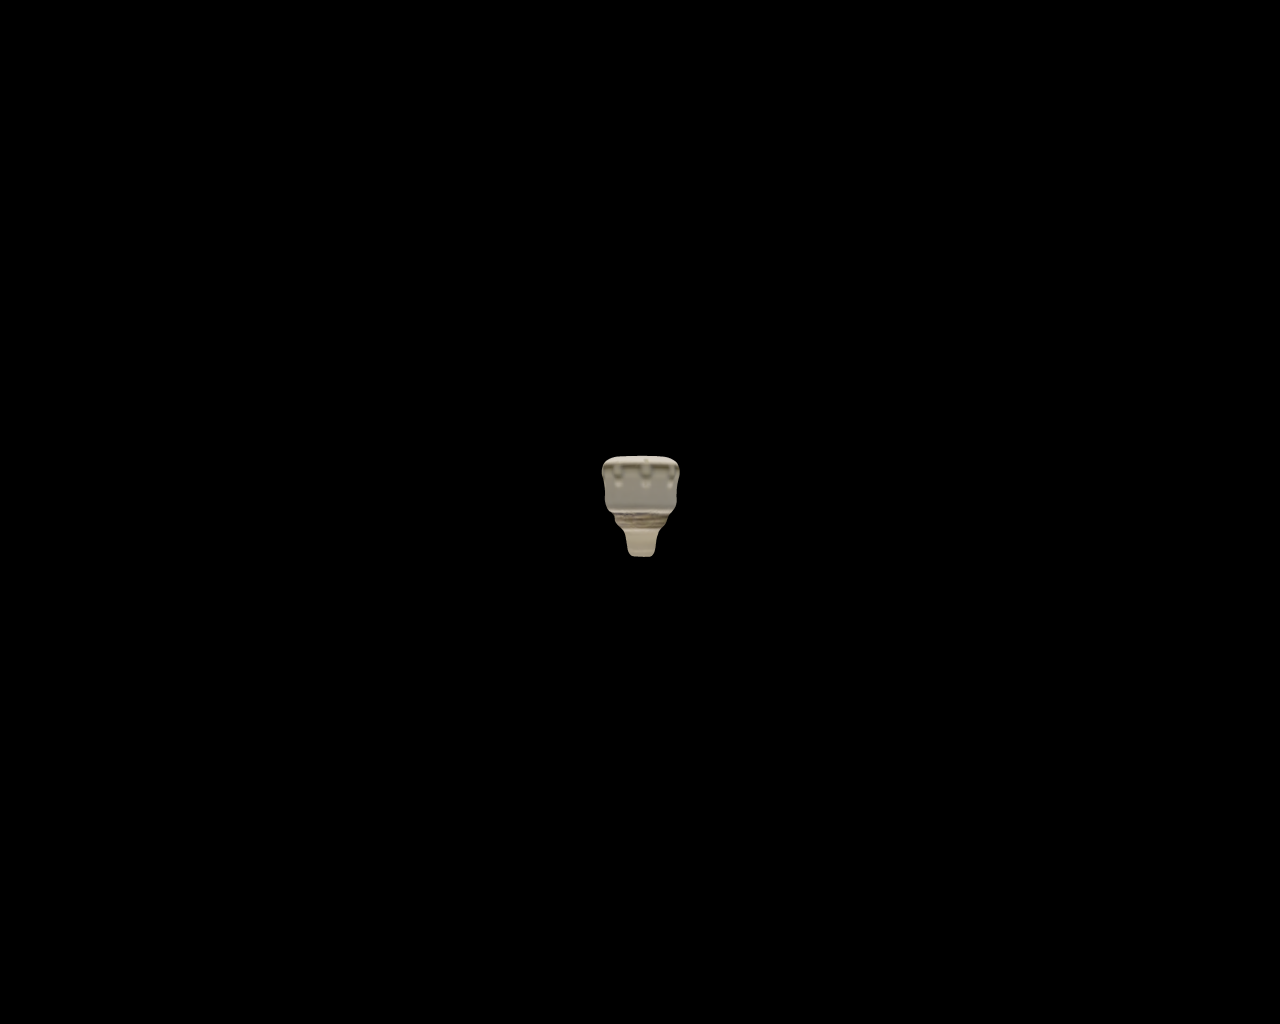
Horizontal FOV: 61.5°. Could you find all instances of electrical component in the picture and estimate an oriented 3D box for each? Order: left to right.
[{"bbox_3d":[0.001,-0.003,0.650,0.048,0.062,0.048,0,0,0],"label":"electrical component"}]
